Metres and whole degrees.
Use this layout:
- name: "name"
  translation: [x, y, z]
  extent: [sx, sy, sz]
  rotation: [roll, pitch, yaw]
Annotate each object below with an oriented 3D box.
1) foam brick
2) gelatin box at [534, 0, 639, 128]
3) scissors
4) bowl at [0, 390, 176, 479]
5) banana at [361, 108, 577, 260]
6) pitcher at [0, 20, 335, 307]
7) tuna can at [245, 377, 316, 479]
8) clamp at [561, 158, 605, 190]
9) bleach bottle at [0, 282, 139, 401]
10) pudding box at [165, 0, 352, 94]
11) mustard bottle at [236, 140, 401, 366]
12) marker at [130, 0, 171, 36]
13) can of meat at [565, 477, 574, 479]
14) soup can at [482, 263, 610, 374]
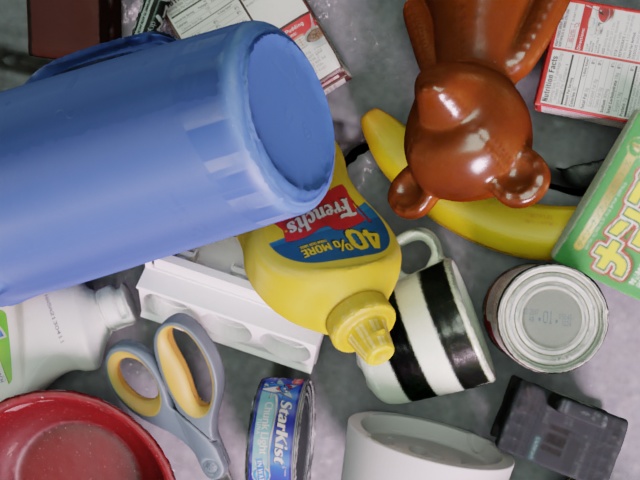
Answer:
- name: "foam brick"
  translation: [-0.166, -0.166, 0.725]
  extent: [0.051, 0.053, 0.078]
  rotation: [7, 116, 6]
- name: "gelatin box"
  translation: [0.189, -0.112, 0.690]
  extent: [0.089, 0.030, 0.073]
  rotation: [13, 89, 14]
- name: "scissors"
  translation: [-0.089, 0.143, 0.722]
  extent: [0.096, 0.016, 0.202]
  rotation: [0, 111, 25]
- name: "bowl"
  translation: [-0.169, 0.172, 0.717]
  extent: [0.162, 0.055, 0.162]
  rotation: [0, 97, 3]
- name: "banana"
  translation: [0.115, -0.030, 0.715]
  extent: [0.198, 0.037, 0.069]
  rotation: [17, 92, 9]
- name: "pitcher"
  translation: [-0.116, -0.053, 0.632]
  extent: [0.243, 0.144, 0.149]
  rotation: [-13, 95, 29]
- name: "tuna can"
  translation: [-0.025, 0.133, 0.698]
  extent: [0.034, 0.086, 0.086]
  rotation: [4, 88, 7]
- name: "clamp"
  translation: [0.255, -0.080, 0.706]
  extent: [0.171, 0.039, 0.120]
  rotation: [11, 94, 8]
- name: "bleach bottle"
  translation: [-0.243, 0.096, 0.732]
  extent: [0.251, 0.068, 0.102]
  rotation: [-22, 88, 1]
- name: "pudding box"
  translation: [-0.045, -0.137, 0.734]
  extent: [0.090, 0.039, 0.113]
  rotation: [-32, 83, 6]
- name: "mustard bottle"
  translation: [-0.004, 0.000, 0.662]
  extent: [0.096, 0.058, 0.192]
  rotation: [-8, 48, -27]
- name: "marker"
  translation: [-0.114, -0.148, 0.718]
  extent: [0.020, 0.020, 0.121]
  rotation: [28, 116, 5]
- name: "can of meat"
  translation: [0.165, 0.217, 0.693]
  extent: [0.084, 0.057, 0.102]
  rotation: [-40, 85, 1]
- name: "soup can"
  translation: [0.141, 0.048, 0.678]
  extent: [0.068, 0.102, 0.068]
  rotation: [0, 88, 4]
